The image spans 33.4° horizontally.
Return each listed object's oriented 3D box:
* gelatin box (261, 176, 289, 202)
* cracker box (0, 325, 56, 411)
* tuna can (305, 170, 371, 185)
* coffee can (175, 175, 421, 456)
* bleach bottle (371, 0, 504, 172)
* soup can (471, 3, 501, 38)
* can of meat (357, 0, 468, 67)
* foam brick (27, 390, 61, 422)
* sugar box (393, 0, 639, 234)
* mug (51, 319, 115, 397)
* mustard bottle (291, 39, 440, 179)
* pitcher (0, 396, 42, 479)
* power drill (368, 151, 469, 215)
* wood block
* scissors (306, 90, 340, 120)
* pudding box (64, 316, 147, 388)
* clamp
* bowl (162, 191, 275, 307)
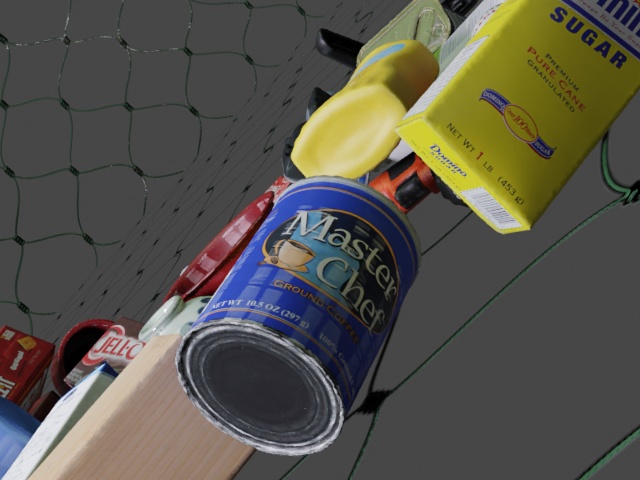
[{"bbox_3d":[-0.056,-0.039,1.258,0.073,0.030,0.089,-47,12,-3],"label":"gelatin box"},{"bbox_3d":[-0.361,0.225,1.148,0.164,0.072,0.214,-74,4,-66],"label":"cracker box"},{"bbox_3d":[0.013,-0.048,0.943,0.086,0.033,0.086,-168,90,-73],"label":"tuna can"},{"bbox_3d":[-0.009,0.042,0.636,0.103,0.102,0.140,-36,16,42],"label":"coffee can"},{"bbox_3d":[0.126,-0.149,0.913,0.251,0.068,0.102,-42,11,30],"label":"bleach bottle"},{"bbox_3d":[0.145,-0.135,0.780,0.069,0.068,0.102,-42,11,19],"label":"soup can"},{"bbox_3d":[0.100,-0.172,0.999,0.102,0.057,0.083,-40,-30,28],"label":"can of meat"},{"bbox_3d":[-0.262,0.198,1.066,0.053,0.078,0.051,-34,18,48],"label":"foam brick"},{"bbox_3d":[0.134,-0.097,0.629,0.176,0.093,0.048,-50,13,-15],"label":"sugar box"},{"bbox_3d":[-0.249,0.140,1.219,0.117,0.093,0.082,-19,-8,-29],"label":"mug"},{"bbox_3d":[0.045,-0.109,0.820,0.096,0.058,0.191,-39,9,29],"label":"mustard bottle"},{"bbox_3d":[-0.336,0.262,0.948,0.243,0.149,0.145,-54,2,-7],"label":"pitcher"},{"bbox_3d":[0.052,-0.022,0.757,0.188,0.057,0.184,-39,9,18],"label":"power drill"},{"bbox_3d":[-0.134,0.167,0.686,0.206,0.090,0.090,-50,11,-18],"label":"wood block"},{"bbox_3d":[0.053,-0.169,1.211,0.016,0.096,0.201,29,74,41],"label":"scissors"},{"bbox_3d":[-0.192,0.127,1.065,0.114,0.039,0.090,11,55,48],"label":"pudding box"},{"bbox_3d":[0.082,-0.186,1.084,0.164,0.036,0.210,-21,-18,0],"label":"clamp"},{"bbox_3d":[-0.085,0.026,1.074,0.162,0.055,0.162,-44,12,11],"label":"bowl"}]
